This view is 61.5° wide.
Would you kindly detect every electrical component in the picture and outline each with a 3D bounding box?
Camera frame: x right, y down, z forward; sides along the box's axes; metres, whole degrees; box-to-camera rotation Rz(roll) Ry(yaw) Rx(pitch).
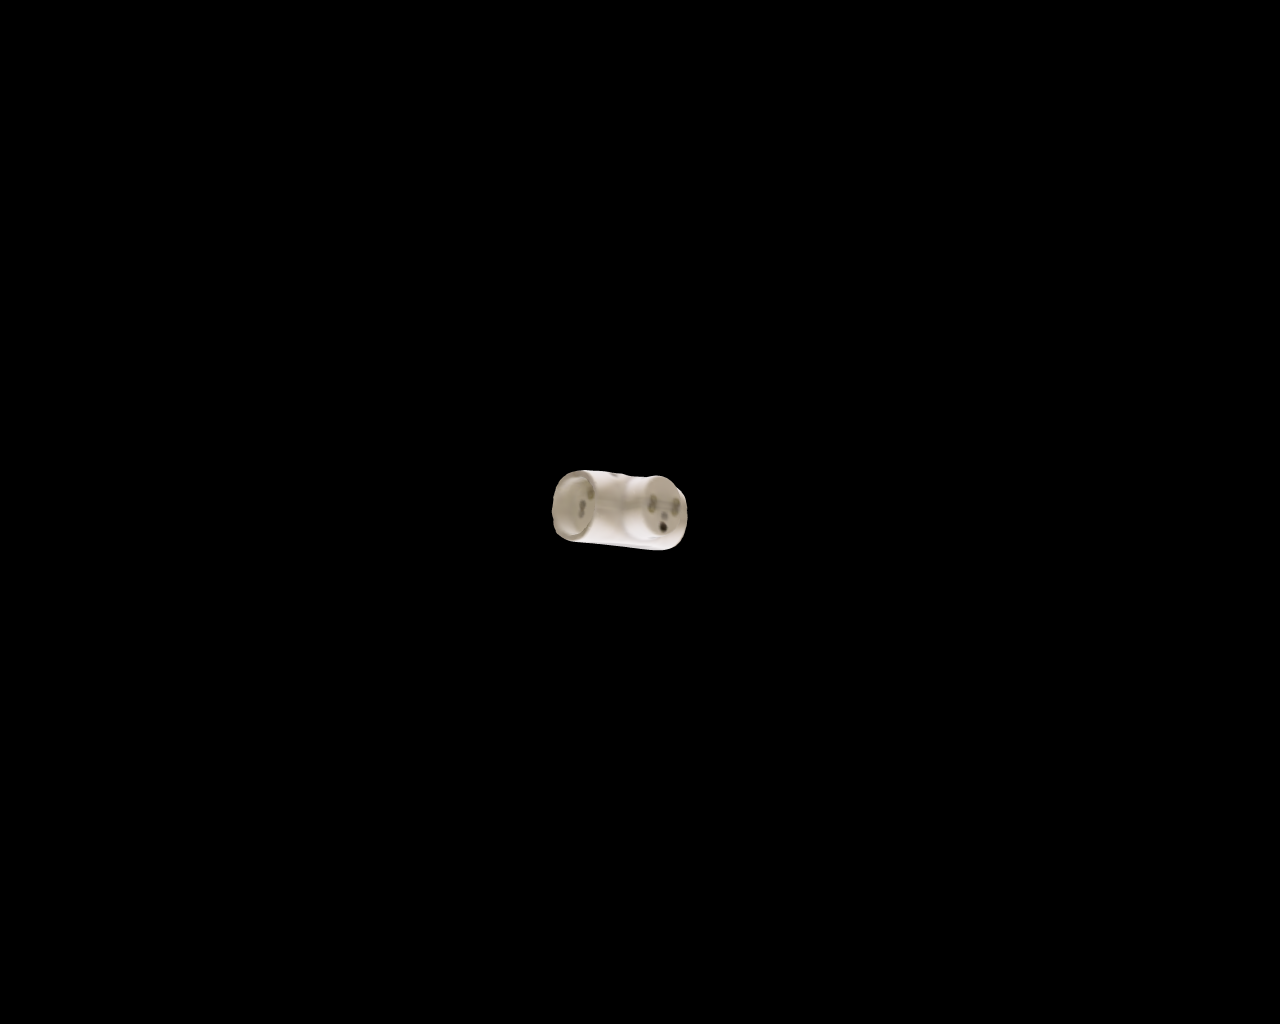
[{"bbox_3d":[0.001,-0.003,0.650,0.077,0.044,0.079,8,-11,-43],"label":"electrical component"}]
